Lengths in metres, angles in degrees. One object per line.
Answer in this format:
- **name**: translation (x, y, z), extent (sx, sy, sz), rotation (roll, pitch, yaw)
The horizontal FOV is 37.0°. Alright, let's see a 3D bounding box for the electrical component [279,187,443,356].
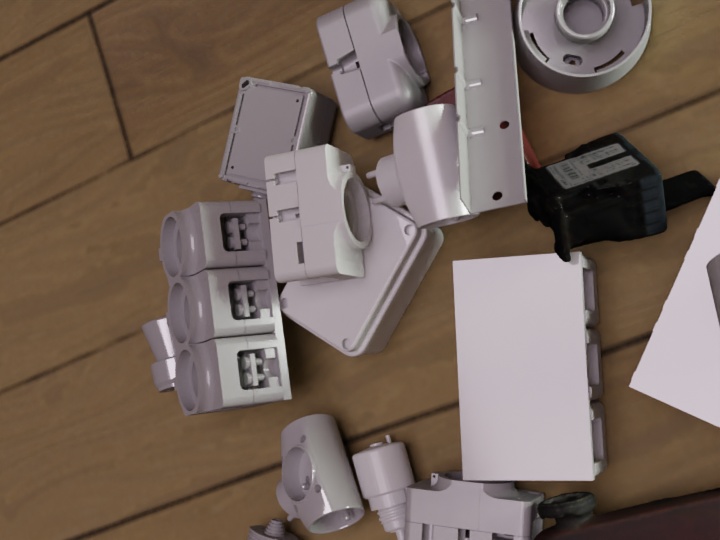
- **electrical component**: translation (0.000, 0.000, 0.799), extent (0.078, 0.057, 0.113), rotation (32, 98, 21)

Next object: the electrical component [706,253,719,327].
- **electrical component**: translation (0.250, 0.009, 0.611), extent (0.099, 0.099, 0.064), rotation (-20, 73, 20)

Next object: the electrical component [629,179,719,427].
- **electrical component**: translation (0.249, 0.025, 0.695), extent (0.089, 0.062, 0.150), rotation (24, 95, 22)

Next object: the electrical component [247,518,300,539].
- **electrical component**: translation (-0.070, 0.230, 0.819), extent (0.043, 0.043, 0.081), rotation (10, 90, 22)

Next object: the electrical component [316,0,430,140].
- **electrical component**: translation (0.013, -0.154, 0.807), extent (0.059, 0.054, 0.095), rotation (-20, 79, 20)

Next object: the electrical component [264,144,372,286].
- **electrical component**: translation (-0.028, -0.038, 0.753), extent (0.056, 0.050, 0.089), rotation (-9, 82, 22)

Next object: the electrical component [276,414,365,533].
- **electrical component**: translation (-0.038, 0.161, 0.806), extent (0.079, 0.044, 0.077), rotation (-49, 48, 38)

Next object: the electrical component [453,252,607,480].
- **electrical component**: translation (0.118, 0.067, 0.744), extent (0.089, 0.062, 0.150), rotation (-4, 85, 22)

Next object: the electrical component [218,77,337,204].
- **electrical component**: translation (-0.062, -0.093, 0.829), extent (0.062, 0.061, 0.096), rotation (14, 92, 22)

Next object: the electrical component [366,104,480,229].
- **electrical component**: translation (0.038, -0.066, 0.743), extent (0.079, 0.044, 0.077), rotation (-15, 84, 35)

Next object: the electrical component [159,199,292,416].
- **electrical component**: translation (-0.107, 0.030, 0.809), extent (0.089, 0.062, 0.150), rotation (-22, 74, 60)

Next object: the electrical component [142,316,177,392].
- **electrical component**: translation (-0.147, 0.066, 0.861), extent (0.045, 0.045, 0.055), rotation (-18, 80, 20)

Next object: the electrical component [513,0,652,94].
- **electrical component**: translation (0.155, -0.176, 0.759), extent (0.099, 0.064, 0.099), rotation (0, 90, 8)

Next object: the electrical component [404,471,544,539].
- **electrical component**: translation (0.081, 0.174, 0.758), extent (0.089, 0.050, 0.055), rotation (2, 88, 22)

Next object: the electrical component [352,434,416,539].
- **electrical component**: translation (0.022, 0.161, 0.788), extent (0.040, 0.040, 0.078), rotation (-19, 79, 20)
